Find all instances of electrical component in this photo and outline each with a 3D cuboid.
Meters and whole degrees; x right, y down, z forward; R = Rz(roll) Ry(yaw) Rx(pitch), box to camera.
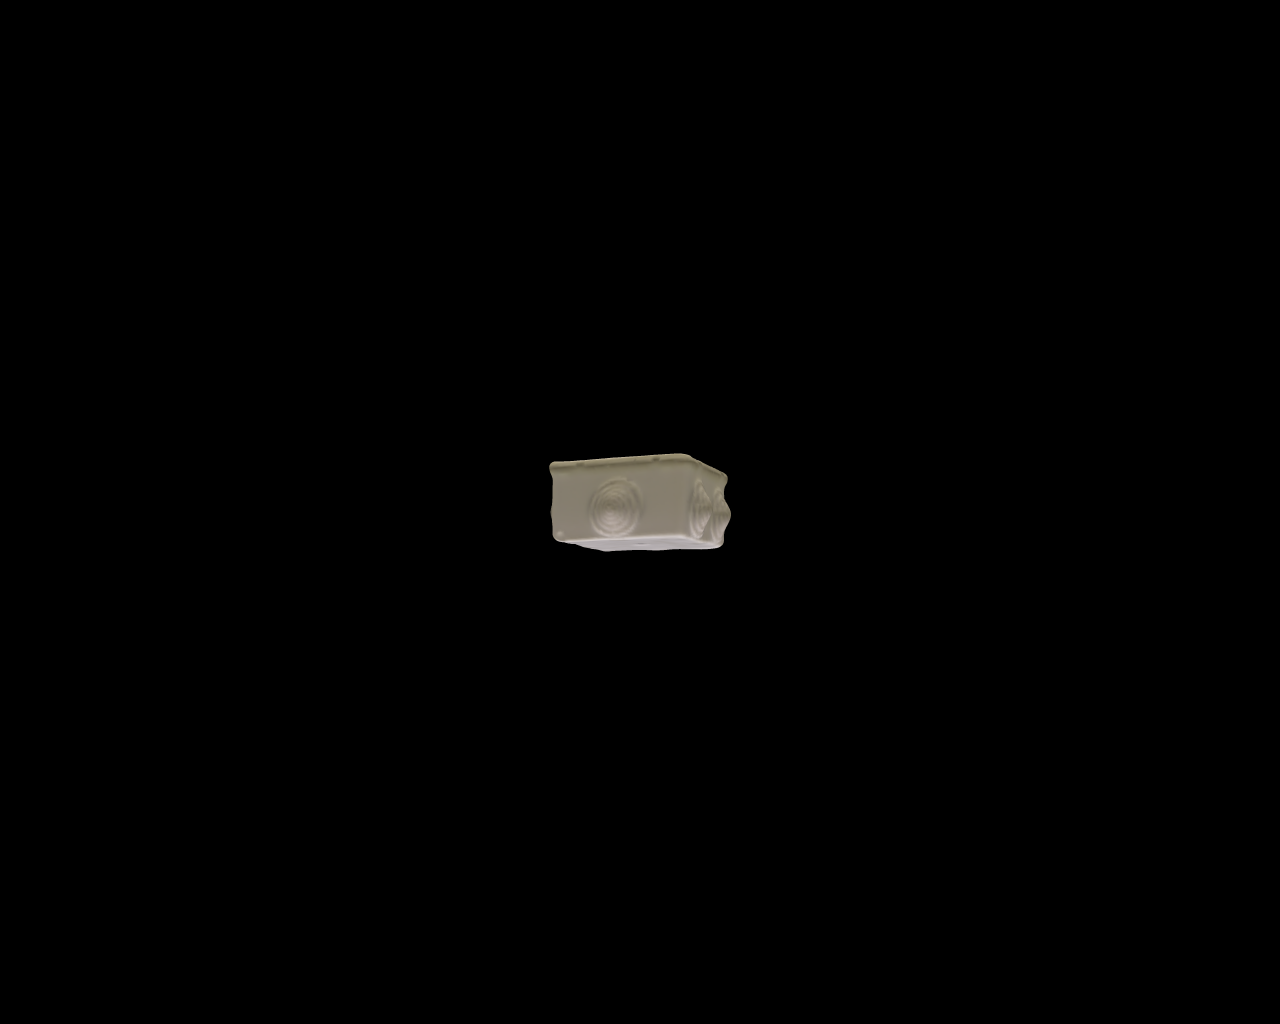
[{"bbox_3d":[0.001,-0.003,0.650,0.100,0.048,0.099,-2,-7,19],"label":"electrical component"}]
